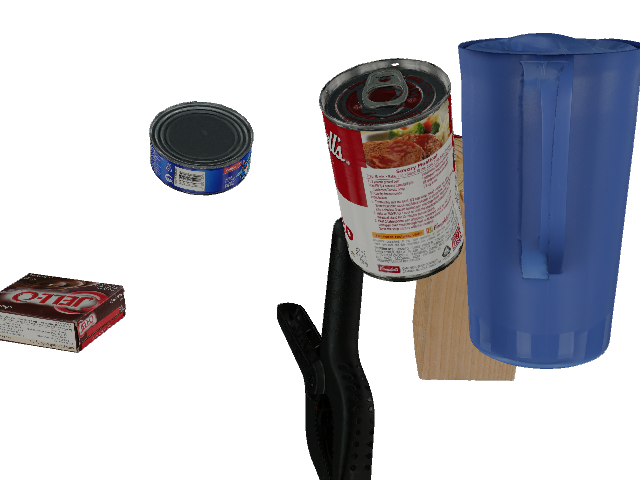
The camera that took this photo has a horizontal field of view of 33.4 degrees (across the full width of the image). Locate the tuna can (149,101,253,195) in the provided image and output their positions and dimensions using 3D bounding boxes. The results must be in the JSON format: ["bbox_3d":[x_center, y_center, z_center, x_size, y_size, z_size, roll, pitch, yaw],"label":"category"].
[{"bbox_3d":[-0.099,-0.077,0.889,0.086,0.034,0.086,5,44,-5],"label":"tuna can"}]

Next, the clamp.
[{"bbox_3d":[0.012,0.097,0.804,0.036,0.210,0.165,2,-36,-19],"label":"clamp"}]

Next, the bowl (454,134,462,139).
[{"bbox_3d":[0.144,-0.083,1.284,0.162,0.055,0.162,7,23,-3],"label":"bowl"}]

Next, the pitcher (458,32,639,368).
[{"bbox_3d":[0.165,-0.029,0.794,0.149,0.243,0.145,-10,18,-30],"label":"pitcher"}]

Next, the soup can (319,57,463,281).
[{"bbox_3d":[0.041,-0.037,0.574,0.068,0.102,0.068,-8,37,6],"label":"soup can"}]

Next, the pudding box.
[{"bbox_3d":[-0.260,0.069,1.034,0.114,0.039,0.090,4,20,19],"label":"pudding box"}]

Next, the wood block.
[{"bbox_3d":[0.136,0.020,0.955,0.091,0.206,0.090,1,35,0],"label":"wood block"}]
